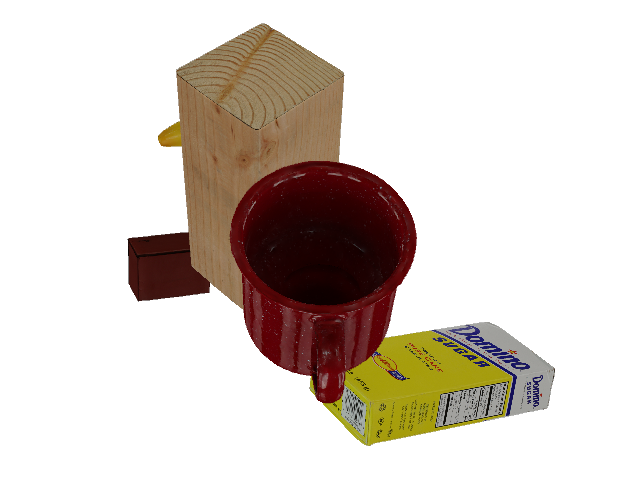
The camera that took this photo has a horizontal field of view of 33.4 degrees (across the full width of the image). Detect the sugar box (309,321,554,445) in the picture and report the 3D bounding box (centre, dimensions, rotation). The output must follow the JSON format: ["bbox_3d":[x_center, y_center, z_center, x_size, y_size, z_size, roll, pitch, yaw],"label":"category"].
[{"bbox_3d":[0.090,0.111,0.860,0.175,0.048,0.093,-9,26,-27],"label":"sugar box"}]

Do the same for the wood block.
[{"bbox_3d":[-0.047,-0.049,0.834,0.090,0.206,0.090,-35,57,-30],"label":"wood block"}]

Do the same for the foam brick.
[{"bbox_3d":[-0.157,0.026,1.103,0.078,0.051,0.053,-6,22,-19],"label":"foam brick"}]

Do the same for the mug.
[{"bbox_3d":[0.001,0.029,0.555,0.093,0.117,0.081,-4,-34,-6],"label":"mug"}]

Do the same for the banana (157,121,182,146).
[{"bbox_3d":[-0.097,-0.133,1.298,0.198,0.037,0.069,7,41,15],"label":"banana"}]
